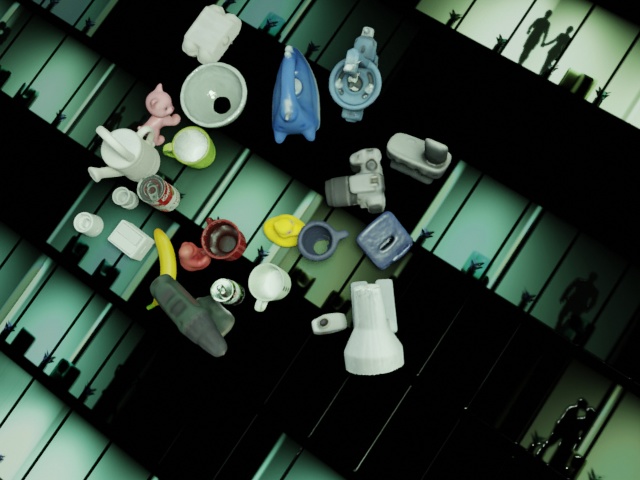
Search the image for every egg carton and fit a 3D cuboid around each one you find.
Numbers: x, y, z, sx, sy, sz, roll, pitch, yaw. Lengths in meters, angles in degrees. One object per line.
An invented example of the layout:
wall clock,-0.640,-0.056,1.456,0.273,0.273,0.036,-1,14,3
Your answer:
egg carton,-0.272,-0.516,1.448,0.107,0.069,0.150,32,85,11

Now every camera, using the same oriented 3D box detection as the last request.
camera,0.079,-0.134,1.319,0.136,0.101,0.143,-7,79,6

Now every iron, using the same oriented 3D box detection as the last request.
iron,-0.068,-0.368,1.359,0.118,0.141,0.258,-4,79,7

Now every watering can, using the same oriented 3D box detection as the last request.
watering can,-0.466,-0.204,1.351,0.100,0.194,0.173,23,83,11

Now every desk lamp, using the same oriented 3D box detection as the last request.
desk lamp,0.108,0.176,1.202,0.118,0.213,0.203,-6,79,6

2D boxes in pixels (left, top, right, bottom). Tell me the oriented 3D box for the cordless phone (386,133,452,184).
cordless phone,0.221,-0.205,1.272,0.147,0.185,0.094,22,83,11

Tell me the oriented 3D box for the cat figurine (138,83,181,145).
cat figurine,-0.401,-0.311,1.401,0.067,0.118,0.128,34,85,12

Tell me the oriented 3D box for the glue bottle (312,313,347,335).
glue bottle,0.015,0.180,1.233,0.078,0.173,0.037,-17,78,4

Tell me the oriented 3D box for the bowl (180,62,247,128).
bowl,-0.253,-0.346,1.412,0.167,0.075,0.167,-1,80,7

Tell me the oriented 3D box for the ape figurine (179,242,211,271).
ape figurine,-0.300,0.034,1.340,0.076,0.092,0.077,-37,77,0

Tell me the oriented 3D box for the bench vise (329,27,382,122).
bench vise,0.075,-0.400,1.307,0.121,0.220,0.207,-6,79,6

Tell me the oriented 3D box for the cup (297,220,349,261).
cup,0.012,0.005,1.306,0.117,0.095,0.091,-15,78,4

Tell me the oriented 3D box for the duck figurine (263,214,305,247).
duck figurine,-0.084,-0.027,1.328,0.104,0.086,0.077,10,81,9

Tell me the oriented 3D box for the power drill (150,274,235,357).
power drill,-0.262,0.169,1.251,0.229,0.208,0.075,40,87,12

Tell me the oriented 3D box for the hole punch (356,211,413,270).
hole punch,0.148,0.002,1.291,0.108,0.091,0.101,-42,78,-2
